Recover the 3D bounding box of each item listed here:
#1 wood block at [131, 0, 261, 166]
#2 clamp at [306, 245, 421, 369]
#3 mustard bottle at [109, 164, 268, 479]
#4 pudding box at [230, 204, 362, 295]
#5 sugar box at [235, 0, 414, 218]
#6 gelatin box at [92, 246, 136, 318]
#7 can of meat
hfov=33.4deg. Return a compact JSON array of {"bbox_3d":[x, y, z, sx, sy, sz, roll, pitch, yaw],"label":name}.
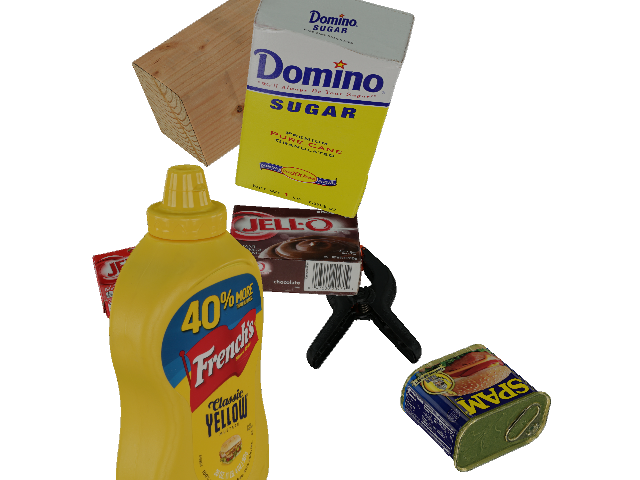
[{"bbox_3d":[-0.064,-0.177,1.037,0.206,0.091,0.090,-37,48,-18],"label":"wood block"},{"bbox_3d":[0.055,0.074,1.172,0.120,0.171,0.039,7,-42,5],"label":"clamp"},{"bbox_3d":[-0.068,0.055,0.566,0.058,0.192,0.096,11,19,36],"label":"mustard bottle"},{"bbox_3d":[-0.023,0.007,0.915,0.113,0.039,0.090,5,30,-4],"label":"pudding box"},{"bbox_3d":[-0.003,-0.086,0.700,0.093,0.048,0.176,15,-29,1],"label":"sugar box"},{"bbox_3d":[-0.183,0.037,1.089,0.089,0.030,0.073,-12,41,-12],"label":"gelatin box"},{"bbox_3d":[0.132,0.141,0.924,0.101,0.057,0.084,-16,37,-28],"label":"can of meat"}]
